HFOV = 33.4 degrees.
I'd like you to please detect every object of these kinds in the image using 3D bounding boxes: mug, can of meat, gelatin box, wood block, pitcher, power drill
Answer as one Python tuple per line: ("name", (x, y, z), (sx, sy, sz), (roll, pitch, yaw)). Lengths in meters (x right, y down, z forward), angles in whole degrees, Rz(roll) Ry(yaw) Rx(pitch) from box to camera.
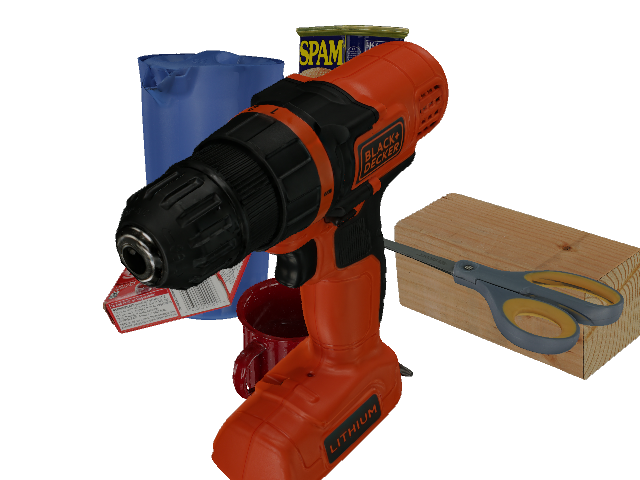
("mug", (-0.033, 0.096, 0.924), (0.093, 0.081, 0.117), (22, 38, 28))
("can of meat", (0.021, -0.121, 0.823), (0.057, 0.084, 0.102), (-3, 10, -29))
("gelatin box", (-0.099, 0.026, 0.745), (0.089, 0.030, 0.073), (-15, 24, 17))
("wood block", (0.174, 0.034, 0.959), (0.090, 0.090, 0.206), (-28, 34, -36))
("pitcher", (-0.096, -0.057, 1.008), (0.149, 0.243, 0.145), (-1, 15, -12))
("power drill", (-0.011, 0.023, 0.462), (0.057, 0.188, 0.184), (26, 41, 29))

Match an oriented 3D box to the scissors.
("scissors", (0.103, 0.034, 0.732), (0.202, 0.016, 0.096), (11, 32, 22))
